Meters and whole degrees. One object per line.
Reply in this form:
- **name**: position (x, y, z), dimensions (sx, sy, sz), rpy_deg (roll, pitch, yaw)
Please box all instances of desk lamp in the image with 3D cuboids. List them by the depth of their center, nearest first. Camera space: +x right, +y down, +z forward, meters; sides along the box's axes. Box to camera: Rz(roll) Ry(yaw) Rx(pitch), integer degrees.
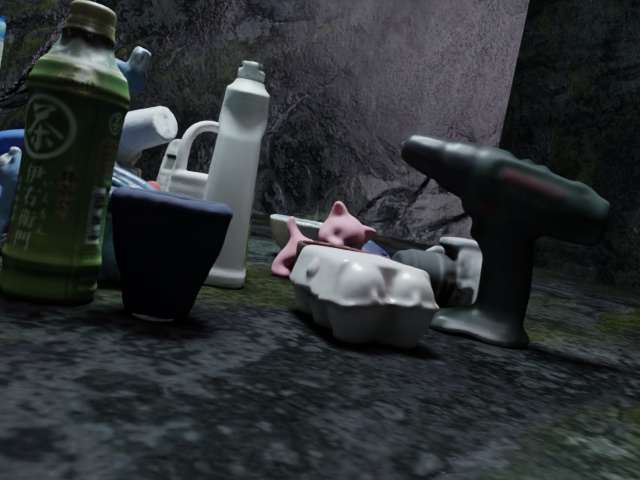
- **desk lamp**: position (-0.318, -0.119, 0.946), dimensions (0.202, 0.213, 0.118), rpy_deg (13, 4, 29)

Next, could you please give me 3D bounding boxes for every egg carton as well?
- **egg carton**: position (0.034, 0.049, 0.533), dimensions (0.107, 0.069, 0.150), rpy_deg (9, 4, -23)

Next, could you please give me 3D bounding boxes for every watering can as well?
- **watering can**: position (-0.157, -0.069, 0.807), dimensions (0.172, 0.194, 0.101), rpy_deg (14, 4, 37)

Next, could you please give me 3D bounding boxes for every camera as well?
- **camera**: position (0.159, 0.042, 0.766), dimensions (0.137, 0.101, 0.143), rpy_deg (10, 4, -13)

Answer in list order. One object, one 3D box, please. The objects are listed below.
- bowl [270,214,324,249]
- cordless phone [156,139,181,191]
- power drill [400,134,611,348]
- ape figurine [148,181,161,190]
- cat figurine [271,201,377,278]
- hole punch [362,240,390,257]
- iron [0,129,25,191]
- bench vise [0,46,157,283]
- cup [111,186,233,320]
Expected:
- **bowl**: position (-0.017, 0.003, 1.064), dimensions (0.167, 0.075, 0.167), rpy_deg (11, 4, 0)
- **cordless phone**: position (-0.284, -0.111, 1.163), dimensions (0.147, 0.185, 0.094), rpy_deg (13, 4, 34)
- **power drill**: position (0.182, 0.001, 0.625), dimensions (0.229, 0.208, 0.076), rpy_deg (12, 4, 16)
- **ape figurine**: position (-0.311, -0.062, 1.051), dimensions (0.078, 0.092, 0.076), rpy_deg (9, 4, -24)
- **cat figurine**: position (0.007, 0.003, 0.790), dimensions (0.127, 0.118, 0.067), rpy_deg (12, 4, 18)
- **hole punch**: position (0.062, 0.018, 0.933), dimensions (0.100, 0.091, 0.109), rpy_deg (12, 4, 20)
- **iron**: position (-0.420, -0.093, 0.799), dimensions (0.258, 0.141, 0.118), rpy_deg (11, 4, 0)
- **bench vise**: position (-0.240, -0.082, 0.551), dimensions (0.207, 0.220, 0.122), rpy_deg (11, 4, 8)
- **cup**: position (-0.121, 0.011, 0.456), dimensions (0.091, 0.095, 0.118), rpy_deg (11, 4, -3)
